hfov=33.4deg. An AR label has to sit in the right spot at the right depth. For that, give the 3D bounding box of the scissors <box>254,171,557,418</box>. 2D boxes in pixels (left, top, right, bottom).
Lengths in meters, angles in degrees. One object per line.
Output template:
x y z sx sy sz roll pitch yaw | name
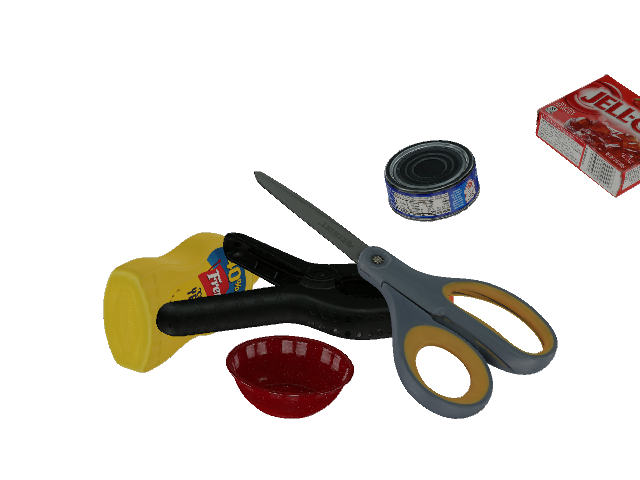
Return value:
0.028 0.029 0.581 0.202 0.016 0.096 25 50 15 | scissors

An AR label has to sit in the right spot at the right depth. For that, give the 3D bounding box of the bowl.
-0.040 0.179 1.348 0.162 0.055 0.162 4 21 -2 | bowl

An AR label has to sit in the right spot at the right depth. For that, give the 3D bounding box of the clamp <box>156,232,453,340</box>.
-0.004 0.037 0.816 0.210 0.036 0.164 4 23 6 | clamp

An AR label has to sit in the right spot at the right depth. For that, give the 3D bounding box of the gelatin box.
0.217 -0.081 0.796 0.073 0.030 0.089 -27 52 -22 | gelatin box

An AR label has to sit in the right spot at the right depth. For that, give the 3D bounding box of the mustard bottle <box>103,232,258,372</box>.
-0.115 0.045 0.987 0.058 0.096 0.191 12 22 31 | mustard bottle

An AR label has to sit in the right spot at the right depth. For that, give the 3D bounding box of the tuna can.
0.102 -0.057 0.986 0.086 0.034 0.086 -10 37 7 | tuna can
